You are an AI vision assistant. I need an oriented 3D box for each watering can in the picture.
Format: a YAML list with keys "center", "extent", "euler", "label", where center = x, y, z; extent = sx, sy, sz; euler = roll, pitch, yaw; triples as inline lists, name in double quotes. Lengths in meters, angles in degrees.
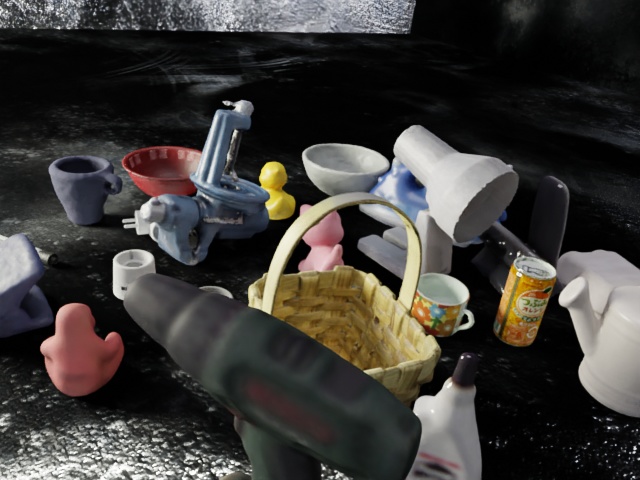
- center: [0.359, 0.091, 0.634]
  extent: [0.173, 0.194, 0.101]
  euler: [3, 28, -6]
  label: "watering can"

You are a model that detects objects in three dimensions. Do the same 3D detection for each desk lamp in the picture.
- center: [0.162, -0.045, 0.824]
  extent: [0.118, 0.213, 0.202]
  euler: [-17, 36, -37]
  label: "desk lamp"

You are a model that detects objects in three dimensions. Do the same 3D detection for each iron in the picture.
- center: [0.199, -0.086, 0.989]
  extent: [0.257, 0.141, 0.119]
  euler: [14, 29, 13]
  label: "iron"

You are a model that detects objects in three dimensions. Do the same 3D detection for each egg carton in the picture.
- center: [0.408, 0.069, 0.820]
  extent: [0.107, 0.069, 0.150]
  euler: [-2, 29, -17]
  label: "egg carton"

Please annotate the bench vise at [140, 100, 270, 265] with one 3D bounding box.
- center: [-0.147, -0.081, 0.814]
  extent: [0.121, 0.220, 0.208]
  euler: [18, 30, 20]
  label: "bench vise"

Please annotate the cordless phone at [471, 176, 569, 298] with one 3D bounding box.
- center: [0.302, -0.018, 0.837]
  extent: [0.094, 0.185, 0.147]
  euler: [-5, 30, -20]
  label: "cordless phone"

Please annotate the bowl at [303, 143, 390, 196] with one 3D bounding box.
- center: [0.047, -0.125, 1.098]
  extent: [0.167, 0.075, 0.167]
  euler: [6, 28, -3]
  label: "bowl"

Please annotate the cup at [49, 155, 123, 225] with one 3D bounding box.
- center: [-0.351, -0.070, 0.881]
  extent: [0.117, 0.095, 0.092]
  euler: [16, 29, 16]
  label: "cup"

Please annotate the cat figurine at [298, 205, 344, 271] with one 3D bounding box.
- center: [0.007, 0.003, 0.802]
  extent: [0.067, 0.118, 0.127]
  euler: [-2, 29, -15]
  label: "cat figurine"

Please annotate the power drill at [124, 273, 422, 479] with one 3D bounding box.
- center: [-0.046, 0.145, 0.424]
  extent: [0.229, 0.208, 0.076]
  euler: [17, 29, 18]
  label: "power drill"

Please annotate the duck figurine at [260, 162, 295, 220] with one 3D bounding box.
- center: [-0.079, -0.091, 0.993]
  extent: [0.078, 0.086, 0.104]
  euler: [-5, 30, -21]
  label: "duck figurine"

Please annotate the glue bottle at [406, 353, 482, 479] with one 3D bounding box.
- center: [0.101, 0.160, 0.466]
  extent: [0.078, 0.173, 0.037]
  euler: [12, 28, 10]
  label: "glue bottle"

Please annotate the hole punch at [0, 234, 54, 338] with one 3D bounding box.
- center: [-0.365, 0.054, 0.648]
  extent: [0.101, 0.091, 0.108]
  euler: [-15, 34, -35]
  label: "hole punch"

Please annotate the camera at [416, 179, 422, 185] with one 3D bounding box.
- center: [0.227, -0.131, 1.123]
  extent: [0.143, 0.101, 0.137]
  euler: [13, 28, 11]
  label: "camera"

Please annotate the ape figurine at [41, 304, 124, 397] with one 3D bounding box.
- center: [-0.243, 0.104, 0.580]
  extent: [0.078, 0.092, 0.076]
  euler: [6, 28, -1]
  label: "ape figurine"
